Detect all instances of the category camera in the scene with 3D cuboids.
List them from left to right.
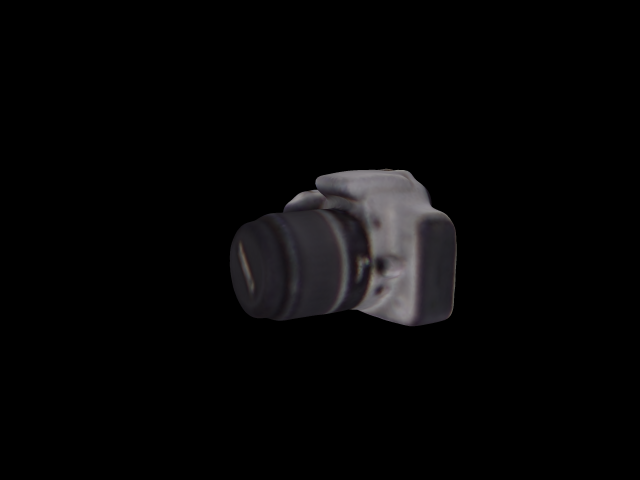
[{"bbox_3d":[0.004,0.001,0.400,0.137,0.101,0.142,-5,10,-32],"label":"camera"}]
